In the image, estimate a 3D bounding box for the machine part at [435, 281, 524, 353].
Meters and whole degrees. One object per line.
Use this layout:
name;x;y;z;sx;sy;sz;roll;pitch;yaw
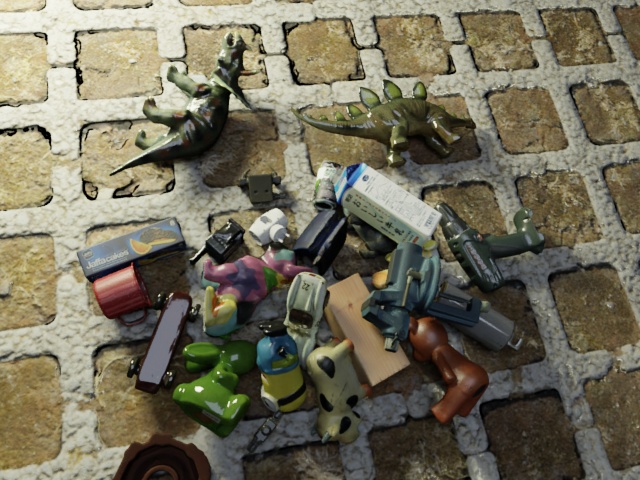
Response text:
machine part;0.320;0.163;1.143;0.243;0.079;0.079;33;68;2

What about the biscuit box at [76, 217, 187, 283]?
biscuit box;-0.376;0.021;1.083;0.203;0.059;0.063;-22;76;-16

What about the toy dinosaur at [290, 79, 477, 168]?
toy dinosaur;0.170;-0.275;1.266;0.471;0.105;0.198;-8;64;-22

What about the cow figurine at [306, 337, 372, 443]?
cow figurine;0.028;0.297;1.022;0.127;0.085;0.194;-22;98;-23

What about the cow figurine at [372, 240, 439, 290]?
cow figurine;0.186;0.069;1.156;0.167;0.098;0.068;-35;35;-17

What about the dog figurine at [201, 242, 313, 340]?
dog figurine;-0.125;0.098;1.074;0.219;0.108;0.191;-2;67;-13

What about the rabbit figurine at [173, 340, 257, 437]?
rabbit figurine;-0.189;0.260;1.019;0.159;0.121;0.170;25;50;7

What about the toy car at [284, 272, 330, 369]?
toy car;-0.035;0.160;1.048;0.074;0.056;0.201;18;106;16

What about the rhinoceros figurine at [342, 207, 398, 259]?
rhinoceros figurine;0.104;-0.052;1.185;0.112;0.073;0.190;-24;76;-15

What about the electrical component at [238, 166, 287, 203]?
electrical component;-0.130;-0.121;1.188;0.102;0.045;0.078;-12;101;-11

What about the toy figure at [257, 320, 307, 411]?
toy figure;-0.073;0.240;1.009;0.089;0.082;0.180;-1;106;4

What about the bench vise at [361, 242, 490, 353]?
bench vise;0.209;0.122;1.033;0.241;0.128;0.223;16;58;-4

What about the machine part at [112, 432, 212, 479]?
machine part;-0.282;0.433;0.953;0.179;0.056;0.179;4;69;-10

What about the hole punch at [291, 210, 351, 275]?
hole punch;-0.002;-0.003;1.132;0.092;0.115;0.142;33;68;12

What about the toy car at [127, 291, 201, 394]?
toy car;-0.300;0.194;1.037;0.089;0.053;0.202;21;64;-13

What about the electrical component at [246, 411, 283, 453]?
electrical component;-0.102;0.356;1.006;0.021;0.063;0.094;40;68;6

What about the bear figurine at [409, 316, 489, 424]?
bear figurine;0.239;0.251;1.089;0.196;0.120;0.132;42;112;33

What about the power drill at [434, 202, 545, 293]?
power drill;0.389;-0.010;1.216;0.207;0.086;0.232;-17;76;-19

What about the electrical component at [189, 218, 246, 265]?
electrical component;-0.210;0.016;1.106;0.048;0.074;0.119;40;65;6

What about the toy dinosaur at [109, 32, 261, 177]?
toy dinosaur;-0.275;-0.265;1.180;0.192;0.131;0.405;25;74;0
